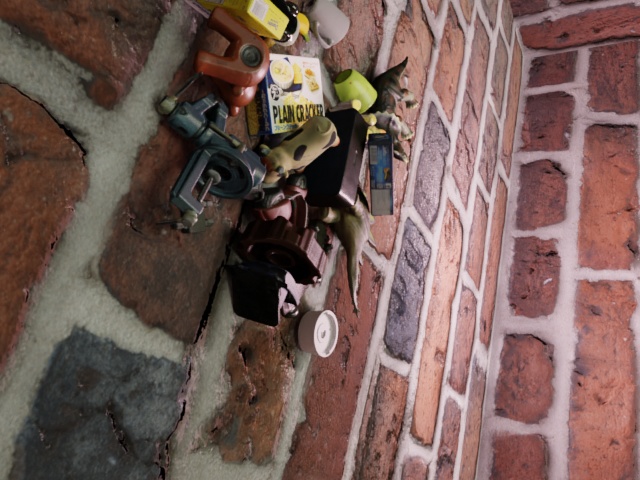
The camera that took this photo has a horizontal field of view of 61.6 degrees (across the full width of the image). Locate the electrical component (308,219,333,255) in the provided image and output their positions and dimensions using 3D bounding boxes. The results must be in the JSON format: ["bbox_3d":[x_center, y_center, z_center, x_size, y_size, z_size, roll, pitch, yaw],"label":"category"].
[{"bbox_3d":[-0.003,-0.005,1.296,0.102,0.045,0.078,56,46,-42],"label":"electrical component"}]

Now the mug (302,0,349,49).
[{"bbox_3d":[0.004,-0.521,1.288,0.107,0.081,0.109,31,68,-42],"label":"mug"}]

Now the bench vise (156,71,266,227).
[{"bbox_3d":[-0.196,-0.131,0.903,0.223,0.129,0.241,48,43,-35],"label":"bench vise"}]

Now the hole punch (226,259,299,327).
[{"bbox_3d":[-0.105,0.093,1.059,0.092,0.142,0.115,-33,132,-51],"label":"hole punch"}]

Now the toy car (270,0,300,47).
[{"bbox_3d":[-0.105,-0.449,1.020,0.201,0.056,0.073,31,71,-52],"label":"toy car"}]

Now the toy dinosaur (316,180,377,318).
[{"bbox_3d":[0.080,-0.047,1.339,0.198,0.105,0.471,51,38,-48],"label":"toy dinosaur"}]

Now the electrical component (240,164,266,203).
[{"bbox_3d":[-0.165,-0.117,1.027,0.119,0.048,0.074,5,82,-28],"label":"electrical component"}]

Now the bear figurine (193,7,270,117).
[{"bbox_3d":[-0.163,-0.307,0.964,0.132,0.196,0.120,21,83,-21],"label":"bear figurine"}]

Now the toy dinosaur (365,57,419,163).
[{"bbox_3d":[0.194,-0.396,1.558,0.192,0.131,0.404,28,60,-55],"label":"toy dinosaur"}]

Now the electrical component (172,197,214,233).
[{"bbox_3d":[-0.227,-0.044,0.959,0.094,0.021,0.063,-11,99,-57],"label":"electrical component"}]

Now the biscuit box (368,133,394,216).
[{"bbox_3d":[0.150,-0.159,1.315,0.063,0.059,0.202,-80,167,-56],"label":"biscuit box"}]

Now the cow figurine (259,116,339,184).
[{"bbox_3d":[-0.051,-0.184,1.115,0.085,0.195,0.127,54,-1,4],"label":"cow figurine"}]

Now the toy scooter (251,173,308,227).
[{"bbox_3d":[-0.078,-0.058,1.153,0.184,0.075,0.135,-37,129,-52],"label":"toy scooter"}]

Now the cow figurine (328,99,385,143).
[{"bbox_3d":[0.096,-0.292,1.394,0.167,0.098,0.068,34,71,-39],"label":"cow figurine"}]

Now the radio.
[{"bbox_3d":[0.027,-0.190,1.264,0.073,0.131,0.229,40,57,-52],"label":"radio"}]

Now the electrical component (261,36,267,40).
[{"bbox_3d":[-0.132,-0.486,1.081,0.114,0.058,0.134,49,51,-49],"label":"electrical component"}]

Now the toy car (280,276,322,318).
[{"bbox_3d":[-0.051,0.093,1.212,0.202,0.053,0.089,-52,143,-50],"label":"toy car"}]

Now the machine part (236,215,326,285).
[{"bbox_3d":[-0.076,0.025,1.068,0.179,0.180,0.056,56,42,-42],"label":"machine part"}]
